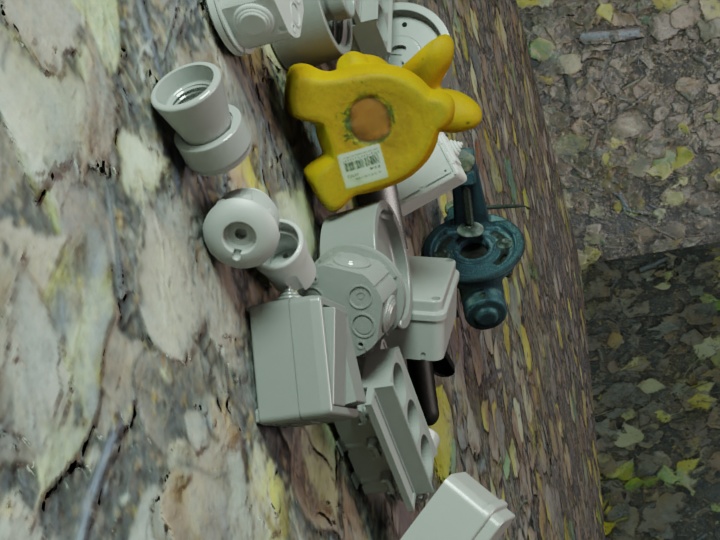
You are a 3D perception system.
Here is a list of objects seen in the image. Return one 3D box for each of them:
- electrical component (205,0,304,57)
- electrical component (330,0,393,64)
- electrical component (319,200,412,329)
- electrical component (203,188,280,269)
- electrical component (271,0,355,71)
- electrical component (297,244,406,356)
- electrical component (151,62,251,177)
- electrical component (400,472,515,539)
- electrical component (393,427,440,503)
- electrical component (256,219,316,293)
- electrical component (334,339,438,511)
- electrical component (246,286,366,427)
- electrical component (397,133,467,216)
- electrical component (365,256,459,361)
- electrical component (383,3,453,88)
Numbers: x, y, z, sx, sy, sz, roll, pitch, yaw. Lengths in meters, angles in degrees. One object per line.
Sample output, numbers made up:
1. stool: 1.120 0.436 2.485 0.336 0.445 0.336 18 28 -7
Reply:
1. electrical component: -0.076 -0.196 0.764 0.080 0.051 0.080 -10 90 -74
2. electrical component: -0.005 -0.256 1.027 0.078 0.063 0.121 62 24 -48
3. electrical component: 0.000 0.000 0.894 0.108 0.060 0.108 -10 90 -74
4. electrical component: -0.073 -0.033 0.692 0.062 0.048 0.048 -82 158 -64
5. electrical component: -0.039 -0.223 0.894 0.108 0.060 0.108 -10 90 -74
6. electrical component: -0.009 0.024 0.817 0.051 0.080 0.080 -42 121 -65
7. electrical component: -0.094 -0.090 0.648 0.055 0.045 0.045 65 21 -43
8. electrical component: 0.072 0.231 0.901 0.057 0.113 0.078 38 4 18
9. electrical component: 0.049 0.182 0.995 0.044 0.044 0.065 64 27 -44
10. electrical component: -0.053 -0.008 0.755 0.046 0.040 0.040 64 22 -59
11. electrical component: 0.016 0.126 0.869 0.078 0.063 0.121 -79 154 -52
12. electrical component: -0.036 0.056 0.735 0.062 0.061 0.096 29 53 -70
13. electrical component: 0.064 -0.104 1.097 0.061 0.096 0.061 64 13 11
14. electrical component: 0.047 0.032 0.993 0.113 0.078 0.057 -61 153 -65
15. electrical component: 0.044 -0.210 1.098 0.060 0.108 0.108 39 43 -75
